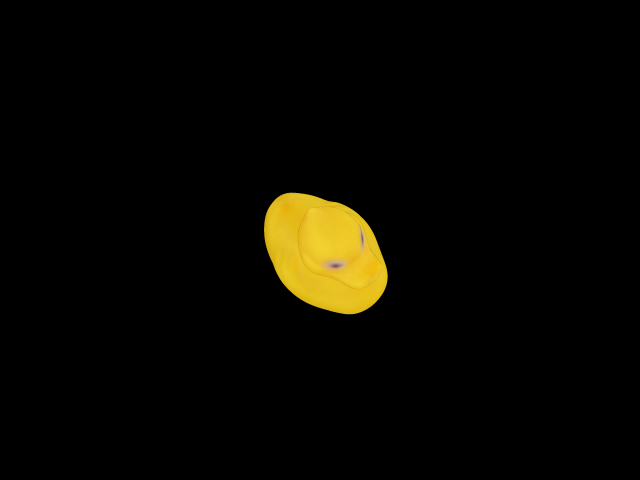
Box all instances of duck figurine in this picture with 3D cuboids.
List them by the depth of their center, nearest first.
[{"bbox_3d":[0.004,0.001,0.400,0.104,0.086,0.077,43,78,11],"label":"duck figurine"}]
